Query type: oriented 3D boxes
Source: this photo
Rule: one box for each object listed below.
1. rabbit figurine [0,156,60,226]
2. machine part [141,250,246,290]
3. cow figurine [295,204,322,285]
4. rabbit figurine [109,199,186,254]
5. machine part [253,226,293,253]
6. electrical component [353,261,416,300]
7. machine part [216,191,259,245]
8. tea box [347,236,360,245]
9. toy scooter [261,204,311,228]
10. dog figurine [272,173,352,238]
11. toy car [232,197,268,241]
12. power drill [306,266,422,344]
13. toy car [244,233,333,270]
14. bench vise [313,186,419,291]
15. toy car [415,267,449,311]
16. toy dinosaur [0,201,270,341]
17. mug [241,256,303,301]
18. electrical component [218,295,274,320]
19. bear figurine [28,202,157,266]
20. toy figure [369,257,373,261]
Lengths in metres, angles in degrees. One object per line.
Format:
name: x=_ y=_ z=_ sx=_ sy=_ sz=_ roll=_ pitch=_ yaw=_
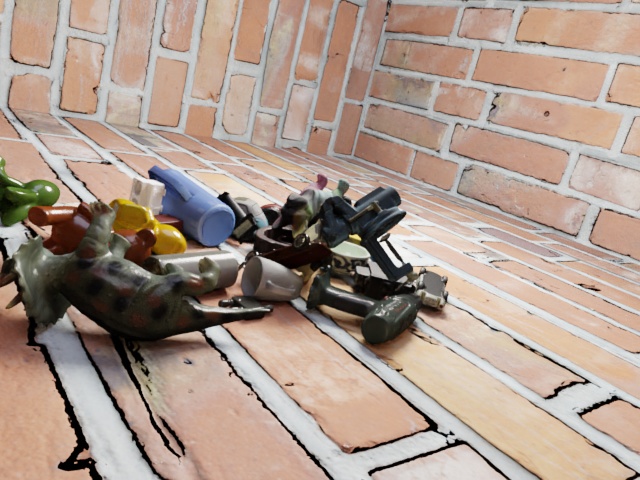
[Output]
rabbit figurine: x=-0.649 y=-0.106 z=1.144 sx=0.170 sy=0.121 sz=0.159 roll=4 pitch=24 yaw=-22
machine part: x=-0.237 y=0.061 z=0.988 sx=0.079 sy=0.079 sz=0.243 roll=25 pitch=19 yaw=36
cow figurine: x=-0.002 y=-0.004 z=1.202 sx=0.085 sy=0.127 sz=0.195 roll=37 pitch=42 yaw=-2
rabbit figurine: x=-0.367 y=-0.009 z=1.117 sx=0.173 sy=0.121 sz=0.163 roll=21 pitch=0 yaw=-32
machine part: x=-0.079 y=0.016 z=1.332 sx=0.179 sy=0.056 sz=0.179 roll=12 pitch=16 yaw=-3
electrical component: x=0.143 y=0.097 z=1.229 sx=0.134 sy=0.058 sz=0.115 roll=13 pitch=13 yaw=-5
machine part: x=-0.214 y=-0.062 z=1.348 sx=0.139 sy=0.084 sz=0.039 roll=51 pitch=17 yaw=17
tea box: x=0.093 y=0.003 z=1.503 sx=0.098 sy=0.068 sz=0.169 roll=19 pitch=17 yaw=16
toy scooter: x=-0.101 y=-0.064 z=1.568 sx=0.184 sy=0.075 sz=0.135 roll=13 pitch=15 yaw=-13
dog figurine: x=-0.022 y=-0.065 z=1.387 sx=0.109 sy=0.191 sz=0.219 roll=26 pitch=55 yaw=30
toy car: x=-0.207 y=-0.063 z=1.417 sx=0.162 sy=0.102 sz=0.109 roll=18 pitch=14 yaw=9
power drill: x=0.087 y=0.124 z=1.063 sx=0.207 sy=0.086 sz=0.232 roll=25 pitch=19 yaw=13
toy car: x=-0.063 y=0.034 z=1.086 sx=0.202 sy=0.053 sz=0.089 roll=-21 pitch=-42 yaw=36
bench vise: x=0.109 y=-0.001 z=1.124 sx=0.224 sy=0.129 sz=0.240 roll=-30 pitch=77 yaw=-28
toy car: x=0.262 y=0.116 z=1.270 sx=0.074 sy=0.056 sz=0.202 roll=21 pitch=17 yaw=7
toy dinosaur: x=-0.284 y=0.081 z=0.797 sx=0.405 sy=0.131 sz=0.192 roll=25 pitch=56 yaw=-3
mug: x=-0.082 y=0.082 z=1.036 sx=0.107 sy=0.080 sz=0.110 roll=15 pitch=0 yaw=-36
electrical component: x=-0.132 y=0.120 z=0.969 sx=0.094 sy=0.021 sz=0.063 roll=0 pitch=19 yaw=-41
bear figurine: x=-0.401 y=0.012 z=0.955 sx=0.196 sy=0.120 sz=0.132 roll=24 pitch=21 yaw=16
toy figure: x=0.101 y=0.046 z=1.383 sx=0.155 sy=0.058 sz=0.064 roll=16 pitch=-24 yaw=15
